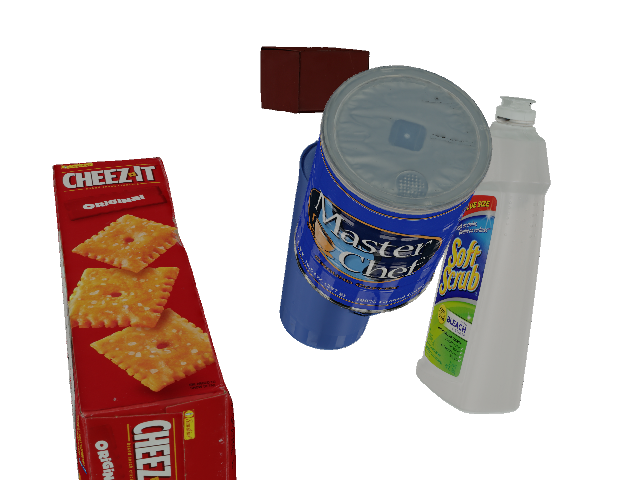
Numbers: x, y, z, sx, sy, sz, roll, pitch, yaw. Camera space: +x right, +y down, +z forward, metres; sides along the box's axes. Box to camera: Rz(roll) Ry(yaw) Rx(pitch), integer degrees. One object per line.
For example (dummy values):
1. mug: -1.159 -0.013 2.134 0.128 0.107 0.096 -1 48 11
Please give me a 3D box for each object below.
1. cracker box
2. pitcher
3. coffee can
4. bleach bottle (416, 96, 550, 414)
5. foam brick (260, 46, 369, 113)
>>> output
1. cracker box: -0.096 0.077 0.568 0.072 0.164 0.214 -6 34 -13
2. pitcher: 0.027 0.016 1.223 0.145 0.243 0.149 17 40 6
3. coffee can: 0.041 -0.029 0.684 0.102 0.103 0.140 0 -29 -9
4. bleach bottle: 0.138 0.008 0.871 0.068 0.251 0.103 1 14 -21
5. foam brick: -0.005 -0.134 0.885 0.078 0.051 0.053 -7 16 -39
